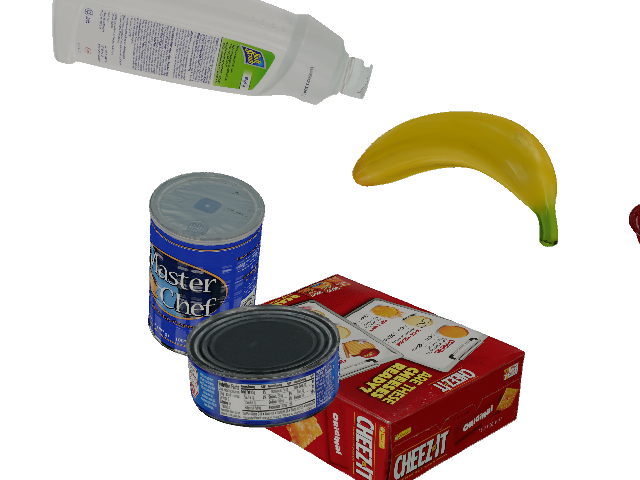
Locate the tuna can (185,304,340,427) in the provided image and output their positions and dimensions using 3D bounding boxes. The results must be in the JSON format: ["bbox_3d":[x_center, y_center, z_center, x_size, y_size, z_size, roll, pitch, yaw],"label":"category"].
[{"bbox_3d":[-0.031,0.069,0.596,0.086,0.034,0.086,-2,22,1],"label":"tuna can"}]

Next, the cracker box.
[{"bbox_3d":[0.030,0.109,0.870,0.163,0.072,0.214,-19,29,-40],"label":"cracker box"}]

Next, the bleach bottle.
[{"bbox_3d":[-0.084,-0.157,0.856,0.250,0.068,0.103,16,-30,-4],"label":"bleach bottle"}]

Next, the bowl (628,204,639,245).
[{"bbox_3d":[0.411,0.007,1.146,0.162,0.055,0.162,-1,26,0],"label":"bowl"}]

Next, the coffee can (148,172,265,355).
[{"bbox_3d":[-0.107,0.023,0.987,0.102,0.140,0.103,5,37,-4],"label":"coffee can"}]

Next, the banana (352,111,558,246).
[{"bbox_3d":[0.089,-0.053,0.703,0.037,0.069,0.198,27,-2,-36],"label":"banana"}]
